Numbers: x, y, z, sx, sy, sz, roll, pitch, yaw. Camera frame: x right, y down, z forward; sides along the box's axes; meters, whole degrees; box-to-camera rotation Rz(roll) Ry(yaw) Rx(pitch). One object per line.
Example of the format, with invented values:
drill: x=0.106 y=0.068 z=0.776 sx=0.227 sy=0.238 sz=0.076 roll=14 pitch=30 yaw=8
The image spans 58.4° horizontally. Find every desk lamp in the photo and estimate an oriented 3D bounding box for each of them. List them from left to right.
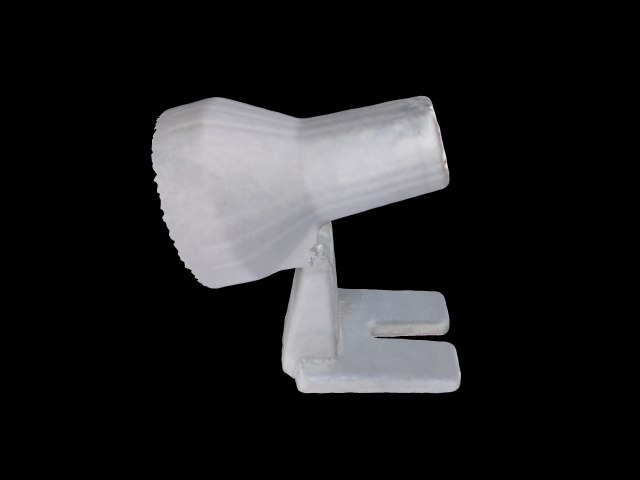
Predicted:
desk lamp: x=0.004 y=0.001 z=0.400 sx=0.203 sy=0.214 sz=0.118 roll=0 pitch=39 yaw=0
